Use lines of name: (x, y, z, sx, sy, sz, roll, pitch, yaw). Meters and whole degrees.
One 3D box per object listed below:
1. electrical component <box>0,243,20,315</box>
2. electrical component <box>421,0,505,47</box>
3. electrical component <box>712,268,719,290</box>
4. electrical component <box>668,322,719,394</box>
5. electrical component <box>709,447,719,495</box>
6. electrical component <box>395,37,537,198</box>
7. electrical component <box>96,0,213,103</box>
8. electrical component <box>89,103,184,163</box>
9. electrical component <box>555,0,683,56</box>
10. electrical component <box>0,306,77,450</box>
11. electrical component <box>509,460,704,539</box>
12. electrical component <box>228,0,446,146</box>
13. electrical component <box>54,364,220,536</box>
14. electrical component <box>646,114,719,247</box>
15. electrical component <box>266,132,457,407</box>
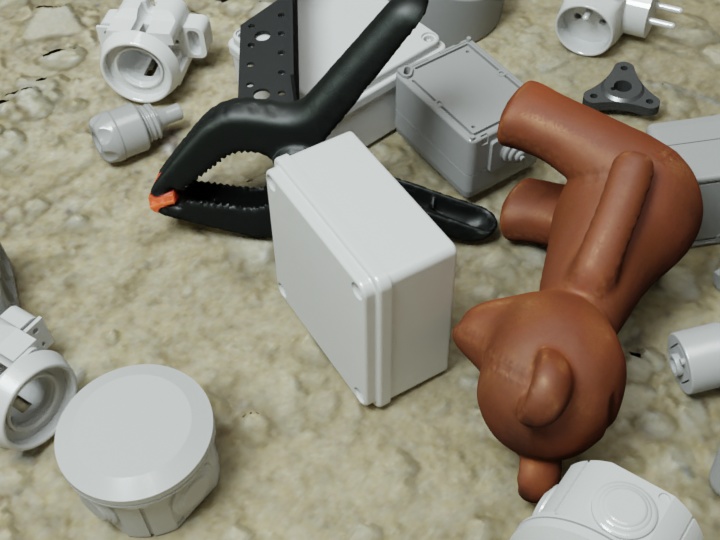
electrical component: (-0.246, 0.016, 0.634, 0.077, 0.047, 0.065, -19, 52, -9)
electrical component: (0.061, -0.211, 0.806, 0.099, 0.064, 0.099, 6, 52, -8)
electrical component: (0.255, 0.007, 0.604, 0.056, 0.050, 0.089, -29, 55, -19)
electrical component: (0.202, 0.044, 0.584, 0.065, 0.044, 0.044, -14, 51, -1)
electrical component: (0.224, 0.086, 0.539, 0.095, 0.053, 0.059, -34, 56, -22)
electrical component: (0.073, -0.092, 0.692, 0.062, 0.061, 0.096, -28, 55, -21)
electrical component: (-0.151, -0.156, 0.764, 0.078, 0.058, 0.057, 5, 48, 9)
electrical component: (-0.150, -0.097, 0.730, 0.061, 0.035, 0.035, -24, 53, -18)
electrical component: (0.192, -0.191, 0.777, 0.079, 0.044, 0.077, 19, 54, 19)
electrical component: (-0.193, 0.062, 0.585, 0.057, 0.058, 0.078, 25, 56, 26)
electrical component: (0.113, 0.131, 0.493, 0.080, 0.080, 0.051, 27, 52, 24)
electrical component: (-0.015, -0.139, 0.741, 0.109, 0.056, 0.109, -34, 56, -22)
electrical component: (-0.113, 0.093, 0.557, 0.080, 0.051, 0.080, -2, 50, 2)
electrical component: (0.208, -0.056, 0.653, 0.096, 0.061, 0.061, -8, 50, -3)
electrical component: (0.000, 0.000, 0.591, 0.056, 0.108, 0.108, -25, 53, -19)
